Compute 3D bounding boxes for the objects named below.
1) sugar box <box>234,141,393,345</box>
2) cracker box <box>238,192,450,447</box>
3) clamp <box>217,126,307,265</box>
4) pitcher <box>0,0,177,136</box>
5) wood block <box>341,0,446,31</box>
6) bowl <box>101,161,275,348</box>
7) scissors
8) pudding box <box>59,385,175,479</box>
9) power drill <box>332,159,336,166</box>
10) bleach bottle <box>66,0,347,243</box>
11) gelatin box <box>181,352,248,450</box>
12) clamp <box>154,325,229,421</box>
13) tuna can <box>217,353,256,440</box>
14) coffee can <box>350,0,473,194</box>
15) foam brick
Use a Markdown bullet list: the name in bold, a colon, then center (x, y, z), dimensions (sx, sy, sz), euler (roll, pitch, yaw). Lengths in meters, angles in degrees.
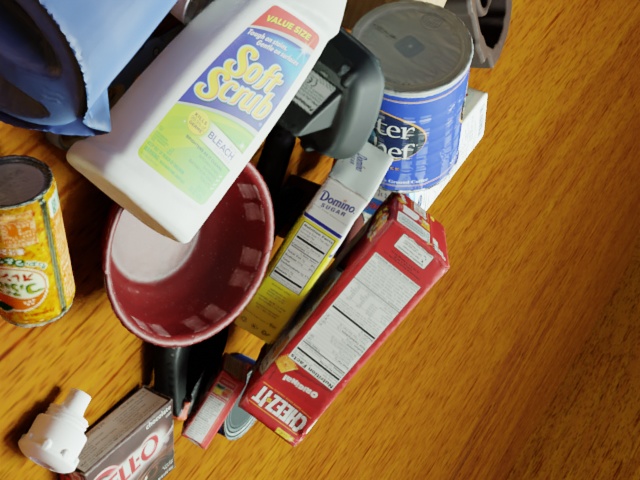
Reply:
- **sugar box**: center (-0.006, 0.001, 0.917), dimensions (0.176, 0.048, 0.093), euler (-60, 179, 31)
- **cracker box**: center (0.026, 0.065, 0.967), dimensions (0.214, 0.072, 0.164), euler (-51, -176, 12)
- **clamp**: center (-0.057, -0.016, 0.923), dimensions (0.120, 0.039, 0.171), euler (80, 31, -51)
- **pitcher**: center (-0.124, -0.191, 0.590), dimensions (0.242, 0.145, 0.149), euler (-57, 168, -31)
- **wood block**: center (0.082, -0.278, 0.927), dimensions (0.090, 0.091, 0.206), euler (-42, 161, -46)
- **bowl**: center (-0.113, -0.001, 0.829), dimensions (0.161, 0.055, 0.162), euler (-18, 117, -39)
- **scissors**: center (-0.127, -0.144, 0.749), dimensions (0.201, 0.016, 0.096), euler (-53, 154, -30)
- **pudding box**: center (-0.175, 0.194, 0.931), dimensions (0.113, 0.039, 0.090), euler (-42, 147, -44)
- **power drill**: center (0.074, -0.143, 1.102), dimensions (0.187, 0.057, 0.185), euler (-38, 151, -61)
- **bleach bottle**: center (-0.060, -0.125, 0.742), dimensions (0.102, 0.068, 0.250), euler (43, 77, -36)
- **gelatin box**: center (-0.100, 0.150, 1.014), dimensions (0.073, 0.030, 0.089), euler (-57, -174, 3)
- **clamp**: center (-0.109, 0.057, 0.953), dimensions (0.164, 0.036, 0.210), euler (26, 83, -66)
- **tuna can**: center (-0.087, 0.161, 1.102), dimensions (0.086, 0.034, 0.086), euler (-48, 151, -38)
- **coffee can**: center (0.075, -0.122, 0.927), dimensions (0.102, 0.103, 0.140), euler (-55, 161, -27)
- **foam brick**: center (-0.003, -0.022, 1.060), dimensions (0.053, 0.078, 0.051), euler (-62, 156, -17)
